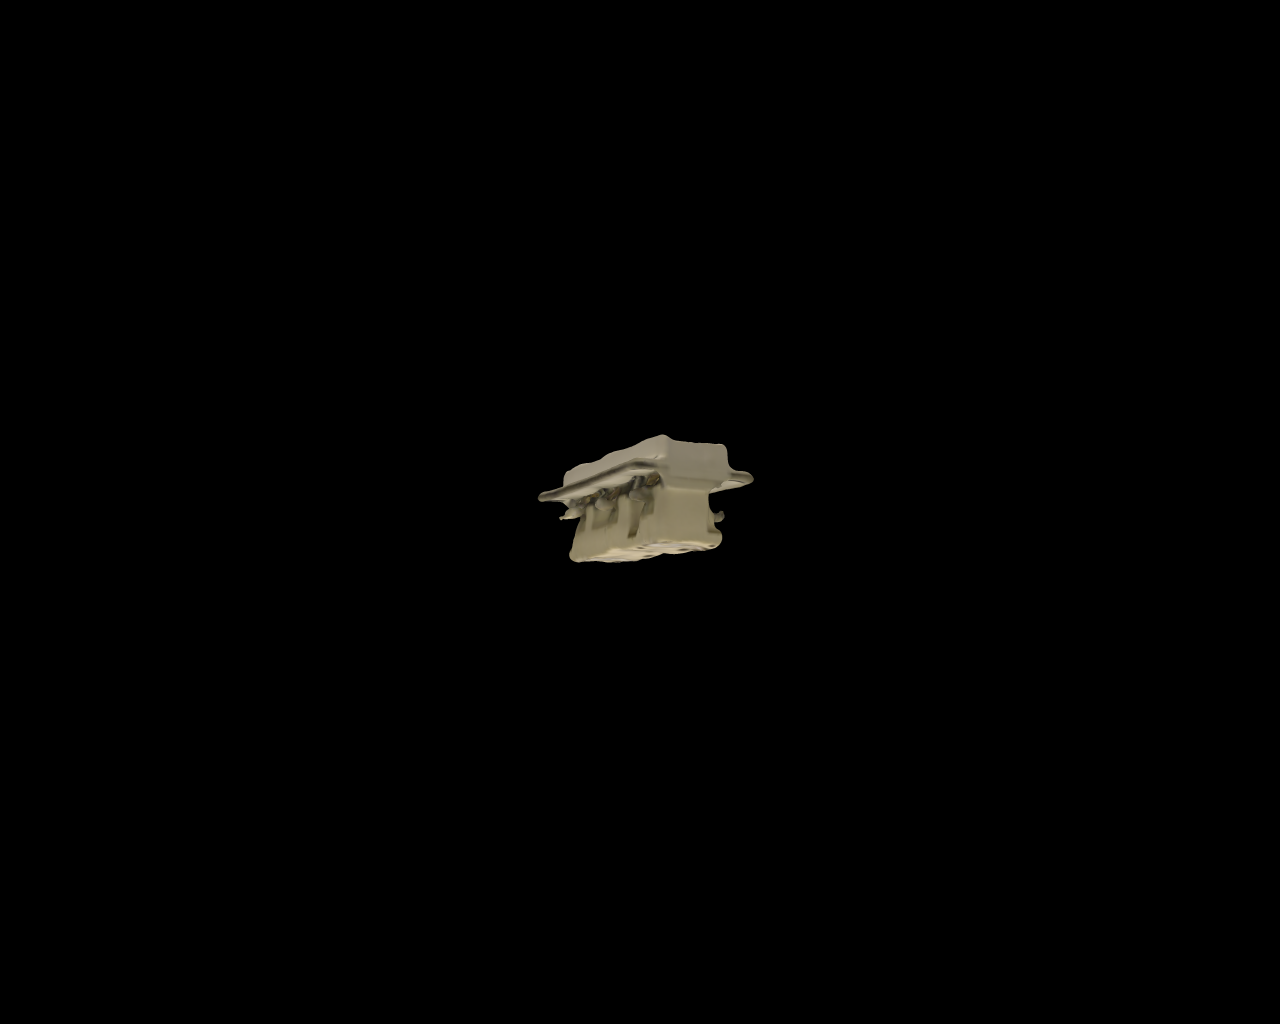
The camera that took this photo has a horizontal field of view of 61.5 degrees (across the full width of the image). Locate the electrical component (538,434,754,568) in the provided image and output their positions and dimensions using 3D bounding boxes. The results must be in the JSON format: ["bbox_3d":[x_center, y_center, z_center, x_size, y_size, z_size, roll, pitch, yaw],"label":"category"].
[{"bbox_3d":[0.001,-0.003,0.650,0.079,0.063,0.121,6,-11,-31],"label":"electrical component"}]
